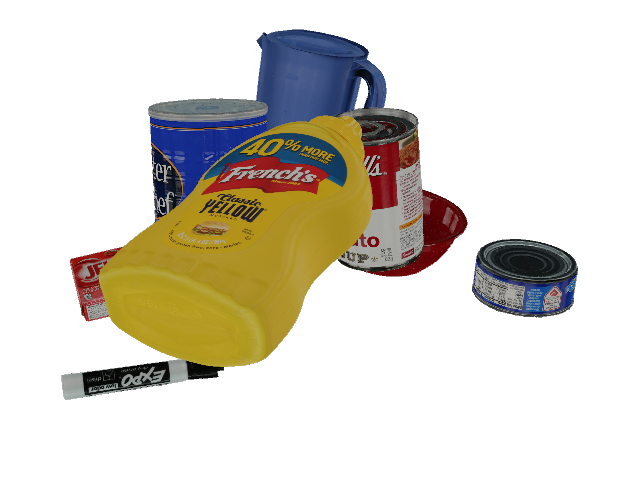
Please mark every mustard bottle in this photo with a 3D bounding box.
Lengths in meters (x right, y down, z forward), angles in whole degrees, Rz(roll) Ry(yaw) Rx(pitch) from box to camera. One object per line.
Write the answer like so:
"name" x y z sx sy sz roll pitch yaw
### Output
"mustard bottle" -0.026 -0.014 0.574 0.096 0.058 0.191 10 38 27

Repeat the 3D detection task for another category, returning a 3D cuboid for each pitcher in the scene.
"pitcher" -0.016 -0.135 1.341 0.144 0.243 0.149 4 22 -15

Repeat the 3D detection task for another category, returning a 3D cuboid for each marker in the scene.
"marker" -0.133 0.102 0.805 0.121 0.020 0.020 -7 1 -11

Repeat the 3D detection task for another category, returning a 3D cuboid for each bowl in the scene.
"bowl" 0.071 -0.006 1.127 0.162 0.055 0.162 4 25 -2

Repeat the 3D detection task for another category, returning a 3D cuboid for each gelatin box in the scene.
"gelatin box" -0.206 0.040 1.090 0.089 0.030 0.073 -13 41 -13

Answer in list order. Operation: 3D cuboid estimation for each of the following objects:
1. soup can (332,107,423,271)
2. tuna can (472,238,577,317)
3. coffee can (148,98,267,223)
"soup can" 0.039 -0.037 0.772 0.068 0.102 0.068 -4 27 2
"tuna can" 0.172 0.030 0.898 0.086 0.034 0.086 2 24 -1
"coffee can" -0.096 -0.049 0.937 0.103 0.140 0.103 -1 14 0
